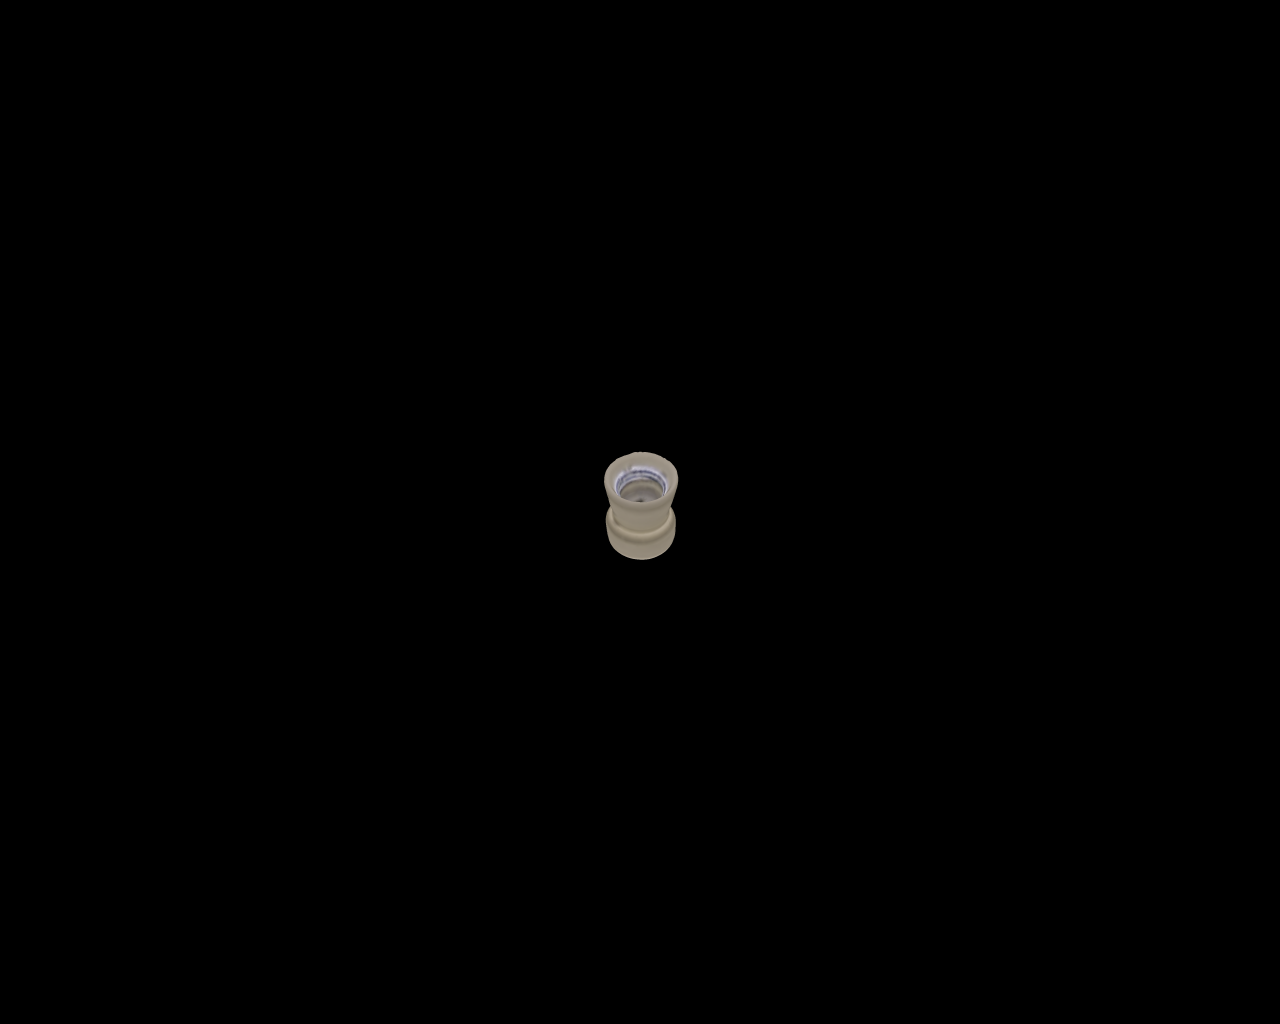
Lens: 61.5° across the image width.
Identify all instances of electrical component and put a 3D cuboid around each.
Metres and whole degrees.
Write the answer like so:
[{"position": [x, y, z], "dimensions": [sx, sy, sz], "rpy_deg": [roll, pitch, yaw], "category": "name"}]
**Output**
[{"position": [0.001, -0.003, 0.650], "dimensions": [0.045, 0.045, 0.055], "rpy_deg": [0, -42, 0], "category": "electrical component"}]
